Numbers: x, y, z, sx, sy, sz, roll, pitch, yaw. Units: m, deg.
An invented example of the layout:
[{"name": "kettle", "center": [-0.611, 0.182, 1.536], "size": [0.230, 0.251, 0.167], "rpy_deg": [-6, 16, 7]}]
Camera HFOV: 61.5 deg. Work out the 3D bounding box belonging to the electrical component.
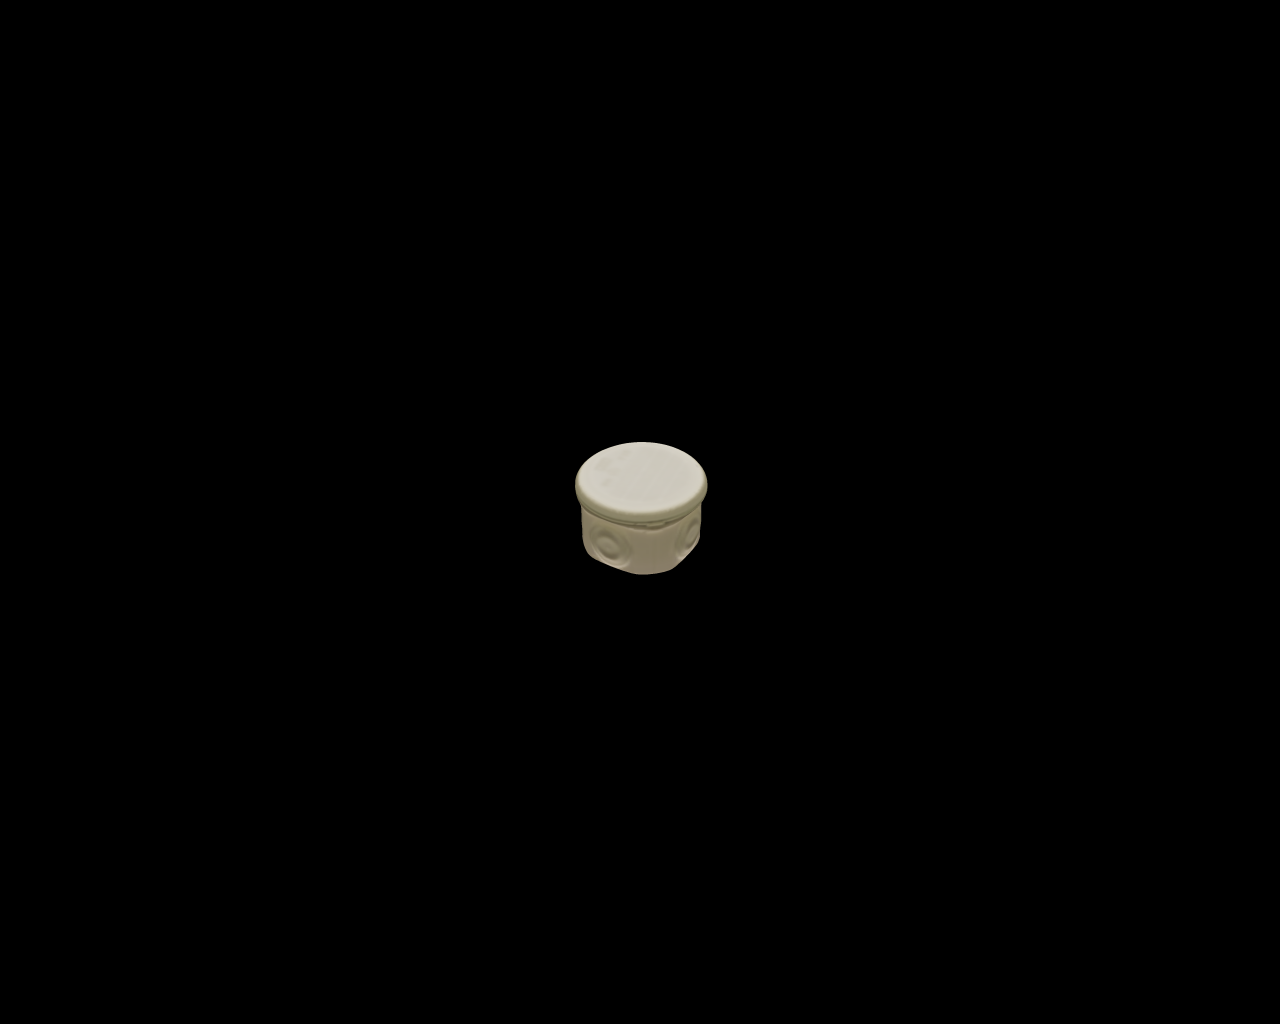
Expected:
[{"name": "electrical component", "center": [0.001, -0.003, 0.650], "size": [0.080, 0.050, 0.080], "rpy_deg": [0, 36, 0]}]
